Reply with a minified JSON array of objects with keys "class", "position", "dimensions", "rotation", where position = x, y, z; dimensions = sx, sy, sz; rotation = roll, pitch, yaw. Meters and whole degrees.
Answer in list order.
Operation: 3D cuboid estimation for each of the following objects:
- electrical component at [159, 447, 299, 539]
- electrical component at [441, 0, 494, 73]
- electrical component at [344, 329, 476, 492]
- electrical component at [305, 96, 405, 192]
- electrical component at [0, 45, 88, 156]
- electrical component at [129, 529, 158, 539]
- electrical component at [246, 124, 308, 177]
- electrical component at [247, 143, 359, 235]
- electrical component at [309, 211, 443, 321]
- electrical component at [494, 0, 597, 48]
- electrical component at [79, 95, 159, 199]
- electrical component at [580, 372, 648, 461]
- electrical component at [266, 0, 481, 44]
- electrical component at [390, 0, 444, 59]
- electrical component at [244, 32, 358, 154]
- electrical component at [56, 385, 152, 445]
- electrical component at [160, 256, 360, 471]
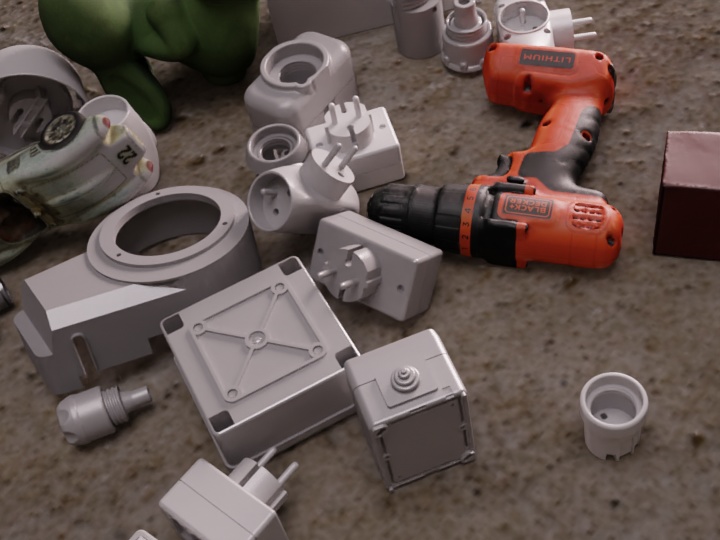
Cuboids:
[{"class":"electrical component","position":[-0.071,0.143,0.666],"dimensions":[0.066,0.047,0.076],"rotation":[29,62,29]},{"class":"electrical component","position":[0.089,-0.199,0.895],"dimensions":[0.048,0.062,0.048],"rotation":[-5,51,7]},{"class":"electrical component","position":[0.029,0.081,0.664],"dimensions":[0.062,0.096,0.061],"rotation":[-21,51,-5]},{"class":"electrical component","position":[-0.007,-0.103,0.829],"dimensions":[0.066,0.076,0.047],"rotation":[-17,51,-2]},{"class":"electrical component","position":[-0.274,-0.136,0.895],"dimensions":[0.099,0.099,0.064],"rotation":[-18,45,-4]},{"class":"electrical component","position":[-0.108,0.203,0.617],"dimensions":[0.096,0.061,0.061],"rotation":[27,61,28]},{"class":"electrical component","position":[-0.061,-0.079,0.834],"dimensions":[0.048,0.055,0.066],"rotation":[-2,52,9]},{"class":"electrical component","position":[-0.031,-0.061,0.780],"dimensions":[0.079,0.077,0.044],"rotation":[-51,61,25]},{"class":"electrical component","position":[0.000,0.000,0.744],"dimensions":[0.083,0.047,0.076],"rotation":[25,25,27]},{"class":"electrical component","position":[0.155,-0.196,0.891],"dimensions":[0.079,0.044,0.077],"rotation":[-7,51,6]},{"class":"electrical component","position":[-0.208,-0.104,0.869],"dimensions":[0.079,0.077,0.044],"rotation":[21,59,25]},{"class":"electrical component","position":[0.156,0.092,0.663],"dimensions":[0.040,0.046,0.040],"rotation":[-5,51,7]},{"class":"electrical component","position":[0.005,-0.273,0.942],"dimensions":[0.186,0.105,0.060],"rotation":[-14,51,0]},{"class":"electrical component","position":[0.048,-0.224,0.911],"dimensions":[0.043,0.081,0.043],"rotation":[-5,51,7]},{"class":"electrical component","position":[-0.048,-0.148,0.884],"dimensions":[0.054,0.059,0.095],"rotation":[24,60,27]},{"class":"electrical component","position":[-0.173,0.095,0.733],"dimensions":[0.061,0.035,0.035],"rotation":[-20,51,-8]},{"class":"electrical component","position":[-0.063,0.062,0.723],"dimensions":[0.109,0.056,0.108],"rotation":[-27,52,-10]}]
